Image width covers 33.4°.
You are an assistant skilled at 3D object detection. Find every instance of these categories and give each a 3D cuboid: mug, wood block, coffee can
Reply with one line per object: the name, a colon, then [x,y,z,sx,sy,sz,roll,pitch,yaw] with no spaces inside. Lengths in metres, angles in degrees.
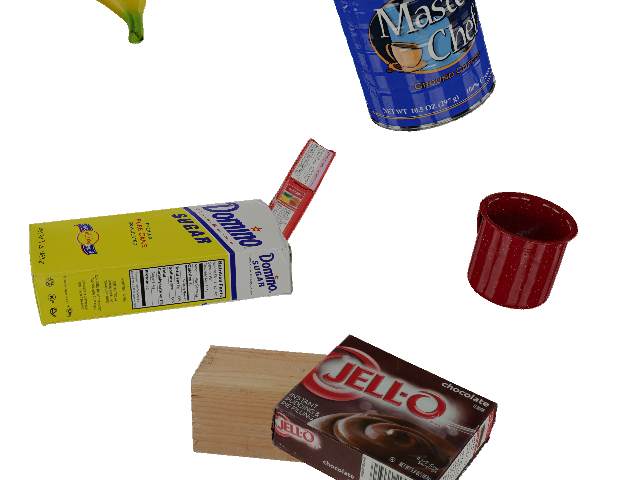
mug: [0.182,0.005,1.022,0.093,0.081,0.117,-6,35,-26]
wood block: [-0.027,0.178,1.146,0.206,0.091,0.090,4,20,8]
coffee can: [0.067,-0.169,0.802,0.103,0.140,0.103,-15,33,10]

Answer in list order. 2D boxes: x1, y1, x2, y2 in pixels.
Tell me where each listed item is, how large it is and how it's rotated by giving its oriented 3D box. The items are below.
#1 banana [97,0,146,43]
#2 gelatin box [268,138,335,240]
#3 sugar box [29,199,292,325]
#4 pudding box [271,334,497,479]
banana: [-0.206,-0.199,0.799,0.198,0.069,0.037,16,-37,18]
gelatin box: [-0.023,-0.040,0.940,0.030,0.073,0.089,30,31,-4]
sugar box: [-0.115,0.012,0.762,0.176,0.048,0.093,-9,27,-13]
pudding box: [0.040,0.114,0.663,0.114,0.039,0.089,25,39,23]
